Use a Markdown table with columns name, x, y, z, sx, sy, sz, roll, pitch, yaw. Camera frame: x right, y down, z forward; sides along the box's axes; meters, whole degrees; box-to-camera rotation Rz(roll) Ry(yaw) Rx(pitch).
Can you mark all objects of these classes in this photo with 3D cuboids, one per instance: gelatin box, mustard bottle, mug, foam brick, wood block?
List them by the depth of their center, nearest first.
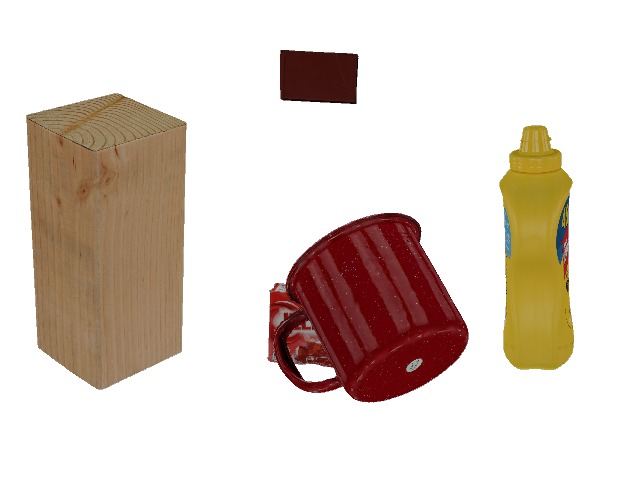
| name | x | y | z | sx | sy | sz | roll | pitch | yaw |
| --- | --- | --- | --- | --- | --- | --- | --- | --- | --- |
| mug | 0.026 | 0.049 | 0.645 | 0.117 | 0.081 | 0.093 | -29 | -29 | 3 |
| wood block | -0.170 | 0.000 | 0.851 | 0.090 | 0.206 | 0.090 | 26 | 34 | 36 |
| mustard bottle | 0.176 | 0.002 | 0.871 | 0.058 | 0.192 | 0.096 | 0 | 17 | 16 |
| gelatin box | -0.005 | 0.083 | 1.029 | 0.089 | 0.073 | 0.030 | 5 | 15 | 9 |
| foam brick | -0.002 | -0.169 | 1.101 | 0.078 | 0.051 | 0.053 | 2 | 11 | -5 |
